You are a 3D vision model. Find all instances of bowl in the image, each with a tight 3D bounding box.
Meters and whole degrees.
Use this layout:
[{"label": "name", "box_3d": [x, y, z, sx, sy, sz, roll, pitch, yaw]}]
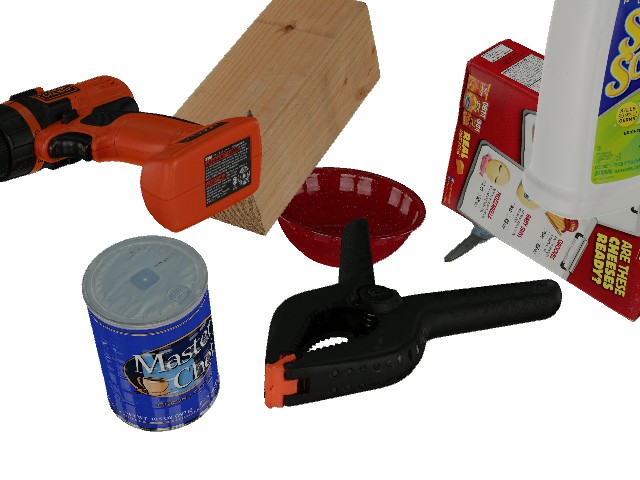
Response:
[{"label": "bowl", "box_3d": [0.023, -0.018, 1.085, 0.162, 0.055, 0.162, 5, 29, -3]}]

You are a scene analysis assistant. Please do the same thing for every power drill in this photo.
[{"label": "power drill", "box_3d": [-0.149, -0.060, 0.718, 0.188, 0.057, 0.184, 18, 32, 30]}]

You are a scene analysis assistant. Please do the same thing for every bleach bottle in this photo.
[{"label": "bleach bottle", "box_3d": [0.182, -0.142, 0.656, 0.102, 0.251, 0.068, -15, 32, -19]}]

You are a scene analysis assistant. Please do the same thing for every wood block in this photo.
[{"label": "wood block", "box_3d": [-0.039, -0.116, 0.919, 0.091, 0.205, 0.090, 18, -33, 26]}]

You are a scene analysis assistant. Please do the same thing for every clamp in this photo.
[{"label": "clamp", "box_3d": [0.028, 0.042, 0.666, 0.165, 0.036, 0.209, 23, 33, 38]}]

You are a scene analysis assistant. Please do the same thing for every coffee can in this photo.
[{"label": "coffee can", "box_3d": [-0.142, 0.081, 0.916, 0.103, 0.140, 0.103, -1, 44, 0]}]

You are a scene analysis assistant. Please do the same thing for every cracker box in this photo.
[{"label": "cracker box", "box_3d": [0.217, -0.056, 0.924, 0.214, 0.164, 0.072, 34, 50, 28]}]

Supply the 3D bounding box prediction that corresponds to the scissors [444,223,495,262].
[{"label": "scissors", "box_3d": [0.168, -0.018, 1.195, 0.201, 0.016, 0.096, -13, 39, -45]}]
